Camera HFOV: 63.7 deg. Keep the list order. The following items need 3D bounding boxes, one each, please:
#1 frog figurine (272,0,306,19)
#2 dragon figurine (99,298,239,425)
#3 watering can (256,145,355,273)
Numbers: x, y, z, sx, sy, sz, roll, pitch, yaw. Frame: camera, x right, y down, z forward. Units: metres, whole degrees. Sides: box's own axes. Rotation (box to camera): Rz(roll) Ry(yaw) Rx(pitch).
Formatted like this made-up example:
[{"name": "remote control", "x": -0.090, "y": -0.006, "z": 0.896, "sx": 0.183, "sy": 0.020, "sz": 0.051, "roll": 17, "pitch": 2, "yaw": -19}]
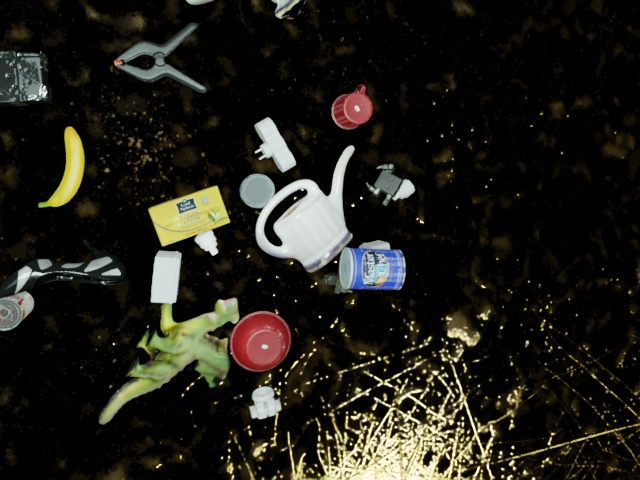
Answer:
[{"name": "frog figurine", "x": -0.105, "y": -0.623, "z": 1.239, "sx": 0.159, "sy": 0.121, "sz": 0.140, "roll": 52, "pitch": 48, "yaw": -5}, {"name": "dragon figurine", "x": -0.332, "y": 0.300, "z": 1.254, "sx": 0.241, "sy": 0.123, "sz": 0.409, "roll": 29, "pitch": 95, "yaw": -25}, {"name": "watering can", "x": 0.004, "y": -0.066, "z": 1.313, "sx": 0.350, "sy": 0.104, "sz": 0.222, "roll": -39, "pitch": 105, "yaw": -10}]
